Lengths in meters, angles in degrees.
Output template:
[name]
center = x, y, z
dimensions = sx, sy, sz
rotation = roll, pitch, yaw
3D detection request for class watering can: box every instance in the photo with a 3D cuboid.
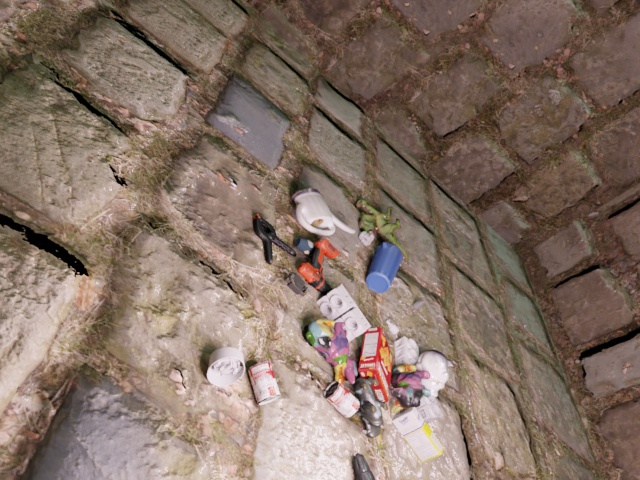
[watering can]
center = 0.007, -0.111, 2.215
dimensions = 0.347, 0.102, 0.228
rotation = 4, 52, -50

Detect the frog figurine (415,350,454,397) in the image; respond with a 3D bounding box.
[frog figurine]
center = 0.425, 0.507, 1.967
dimensions = 0.162, 0.138, 0.120
rotation = -53, 144, -29

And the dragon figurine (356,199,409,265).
[dragon figurine]
center = 0.289, -0.052, 2.569
dimensions = 0.243, 0.119, 0.419
rotation = 1, 52, -32
